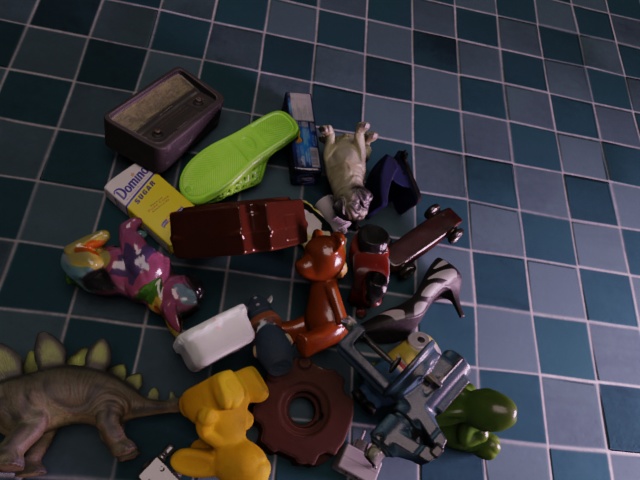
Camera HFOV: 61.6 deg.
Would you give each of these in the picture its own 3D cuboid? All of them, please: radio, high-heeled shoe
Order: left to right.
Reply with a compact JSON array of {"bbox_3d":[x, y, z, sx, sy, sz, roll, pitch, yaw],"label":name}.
[{"bbox_3d":[-0.301,-0.239,1.063,0.131,0.073,0.229,32,51,4],"label":"radio"},{"bbox_3d":[0.162,0.107,1.027,0.249,0.086,0.145,-9,50,-12],"label":"high-heeled shoe"}]

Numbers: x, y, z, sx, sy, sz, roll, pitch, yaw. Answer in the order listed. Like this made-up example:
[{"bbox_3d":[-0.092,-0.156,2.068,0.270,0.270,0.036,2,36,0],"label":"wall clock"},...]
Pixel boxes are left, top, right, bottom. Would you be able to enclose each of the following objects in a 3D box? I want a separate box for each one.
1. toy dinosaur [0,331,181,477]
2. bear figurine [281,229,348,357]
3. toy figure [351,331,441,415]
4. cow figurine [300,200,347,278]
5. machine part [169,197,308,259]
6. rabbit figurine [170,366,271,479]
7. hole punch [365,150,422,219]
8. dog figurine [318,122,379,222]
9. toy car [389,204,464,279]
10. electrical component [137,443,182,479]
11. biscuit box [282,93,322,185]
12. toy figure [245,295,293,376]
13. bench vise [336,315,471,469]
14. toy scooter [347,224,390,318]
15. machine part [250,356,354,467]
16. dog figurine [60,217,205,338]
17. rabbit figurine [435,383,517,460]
[{"bbox_3d":[-0.423,0.245,0.806,0.471,0.105,0.199,2,56,-22],"label":"toy dinosaur"},{"bbox_3d":[-0.009,0.085,0.934,0.132,0.120,0.195,-15,105,-28],"label":"bear figurine"},{"bbox_3d":[0.135,0.231,0.952,0.180,0.089,0.082,-37,96,-16],"label":"toy figure"},{"bbox_3d":[-0.002,-0.002,1.043,0.167,0.068,0.098,40,57,7],"label":"cow figurine"},{"bbox_3d":[-0.138,-0.024,0.922,0.202,0.201,0.087,-6,94,25],"label":"machine part"},{"bbox_3d":[-0.145,0.296,0.807,0.162,0.122,0.173,-31,77,6],"label":"rabbit figurine"},{"bbox_3d":[0.133,-0.108,1.093,0.092,0.142,0.115,-15,80,-15],"label":"hole punch"},{"bbox_3d":[0.059,-0.125,1.092,0.121,0.172,0.190,-4,86,18],"label":"dog figurine"},{"bbox_3d":[0.205,0.002,1.095,0.202,0.053,0.089,-33,65,-21],"label":"toy car"},{"bbox_3d":[-0.248,0.366,0.827,0.063,0.021,0.094,40,63,8],"label":"electrical component"},{"bbox_3d":[-0.040,-0.215,1.139,0.059,0.062,0.203,-1,65,-14],"label":"biscuit box"},{"bbox_3d":[-0.090,0.157,0.911,0.064,0.057,0.155,4,36,-28],"label":"toy figure"},{"bbox_3d":[0.109,0.223,0.842,0.241,0.128,0.223,43,80,17],"label":"bench vise"},{"bbox_3d":[0.088,0.068,1.006,0.075,0.135,0.184,7,44,-4],"label":"toy scooter"},{"bbox_3d":[-0.029,0.285,0.899,0.179,0.056,0.179,5,65,-11],"label":"machine part"},{"bbox_3d":[-0.308,0.081,0.910,0.191,0.108,0.219,-27,76,-24],"label":"dog figurine"},{"bbox_3d":[0.253,0.281,0.901,0.159,0.170,0.121,21,61,-3],"label":"rabbit figurine"}]
